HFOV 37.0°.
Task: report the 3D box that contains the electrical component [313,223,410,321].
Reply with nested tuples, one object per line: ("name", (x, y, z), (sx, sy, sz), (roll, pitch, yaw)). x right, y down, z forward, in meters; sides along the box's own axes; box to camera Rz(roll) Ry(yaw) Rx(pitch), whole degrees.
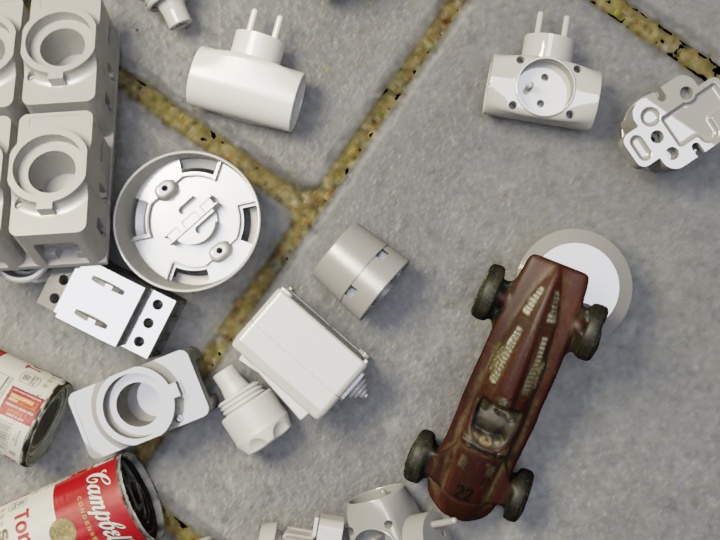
("electrical component", (0.000, 0.000, 0.762), (0.047, 0.055, 0.055), (40, 90, 6))

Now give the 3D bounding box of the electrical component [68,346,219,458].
("electrical component", (-0.153, 0.093, 0.763), (0.089, 0.056, 0.050), (-22, 88, 1))

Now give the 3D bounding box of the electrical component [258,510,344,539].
("electrical component", (-0.046, 0.209, 0.757), (0.057, 0.058, 0.078), (10, 89, -1))

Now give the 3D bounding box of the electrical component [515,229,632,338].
("electrical component", (0.147, 0.012, 0.758), (0.080, 0.051, 0.080), (0, 89, 2))

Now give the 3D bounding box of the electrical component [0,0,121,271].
("electrical component", (-0.227, -0.097, 0.732), (0.105, 0.060, 0.186), (-4, 66, 1))

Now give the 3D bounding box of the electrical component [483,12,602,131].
("electrical component", (0.132, -0.144, 0.765), (0.077, 0.044, 0.079), (10, 89, 2))

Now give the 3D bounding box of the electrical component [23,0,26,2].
("electrical component", (-0.223, -0.285, 0.769), (0.186, 0.060, 0.105), (-36, 88, 1))

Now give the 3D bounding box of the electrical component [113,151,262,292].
("electrical component", (-0.118, -0.034, 0.760), (0.099, 0.064, 0.099), (0, 89, 2))

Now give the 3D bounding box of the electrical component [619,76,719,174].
("electrical component", (0.217, -0.100, 0.755), (0.078, 0.057, 0.058), (-34, 88, 1))

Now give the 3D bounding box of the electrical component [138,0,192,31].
("electrical component", (-0.142, -0.204, 0.774), (0.043, 0.043, 0.062), (-24, 90, 1))

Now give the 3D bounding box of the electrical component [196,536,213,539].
("electrical component", (-0.122, 0.231, 0.749), (0.047, 0.077, 0.065), (-17, 89, 1))

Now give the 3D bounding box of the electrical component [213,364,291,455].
("electrical component", (-0.081, 0.097, 0.767), (0.043, 0.043, 0.062), (-34, 87, 1))

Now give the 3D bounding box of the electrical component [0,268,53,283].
("electrical component", (-0.233, -0.013, 0.767), (0.045, 0.055, 0.045), (0, 89, 1))

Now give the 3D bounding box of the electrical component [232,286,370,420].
("electrical component", (-0.038, 0.064, 0.757), (0.096, 0.062, 0.061), (41, 90, 2))

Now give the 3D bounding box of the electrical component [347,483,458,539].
("electrical component", (0.037, 0.190, 0.752), (0.079, 0.044, 0.077), (-19, 88, 31))

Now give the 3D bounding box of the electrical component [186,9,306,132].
("electrical component", (-0.076, -0.147, 0.771), (0.077, 0.043, 0.079), (15, 89, 2))
